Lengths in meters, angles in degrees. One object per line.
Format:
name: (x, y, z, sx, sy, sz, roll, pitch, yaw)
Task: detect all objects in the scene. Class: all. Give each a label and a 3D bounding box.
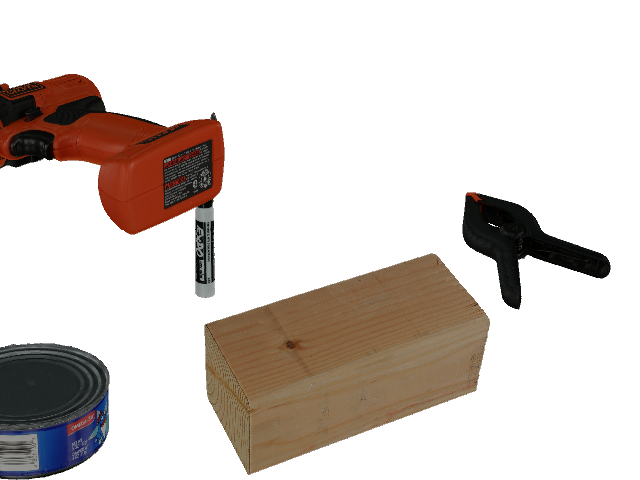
clamp: (0.208, 0.002, 1.080, 0.120, 0.039, 0.171, -7, 39, -18)
power drill: (-0.173, -0.060, 0.714, 0.188, 0.057, 0.184, 19, 32, 30)
wood block: (0.020, 0.094, 0.853, 0.205, 0.090, 0.091, -16, 44, -20)
marker: (-0.110, -0.003, 1.017, 0.020, 0.121, 0.020, 2, 23, -1)
tuna can: (-0.154, 0.089, 0.563, 0.086, 0.034, 0.086, 3, 23, -1)
